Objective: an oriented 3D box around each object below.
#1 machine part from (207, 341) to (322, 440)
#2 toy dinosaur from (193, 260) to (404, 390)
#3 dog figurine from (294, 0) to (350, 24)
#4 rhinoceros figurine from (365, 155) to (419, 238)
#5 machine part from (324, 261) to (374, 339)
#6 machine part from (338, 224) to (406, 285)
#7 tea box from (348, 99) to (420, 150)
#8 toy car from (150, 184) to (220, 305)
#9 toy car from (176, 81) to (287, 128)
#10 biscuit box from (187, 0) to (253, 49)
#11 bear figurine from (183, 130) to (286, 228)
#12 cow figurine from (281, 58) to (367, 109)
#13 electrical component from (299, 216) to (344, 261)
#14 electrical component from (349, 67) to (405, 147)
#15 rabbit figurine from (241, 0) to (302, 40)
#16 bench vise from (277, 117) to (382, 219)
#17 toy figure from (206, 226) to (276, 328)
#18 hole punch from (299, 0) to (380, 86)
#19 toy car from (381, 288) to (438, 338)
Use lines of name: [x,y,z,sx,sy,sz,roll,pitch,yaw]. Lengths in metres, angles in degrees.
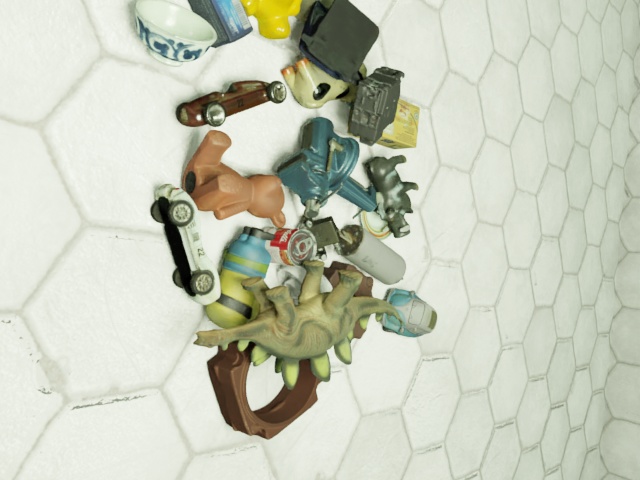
machine part: [-0.090,0.238,0.978,0.201,0.087,0.201,-27,110,-40]
toy dinosaur: [-0.001,0.138,0.925,0.471,0.105,0.198,-7,112,-39]
dog figurine: [0.044,-0.470,0.980,0.172,0.191,0.121,-55,127,-24]
rhinoceros figurine: [0.159,-0.096,1.175,0.112,0.073,0.190,-40,118,-38]
machine part: [0.045,0.134,1.124,0.179,0.056,0.179,-5,97,-43]
machine part: [0.113,0.034,1.167,0.243,0.079,0.079,35,69,-42]
tea box: [0.142,-0.262,1.179,0.169,0.068,0.098,9,88,-46]
toy car: [-0.211,0.008,0.848,0.056,0.074,0.201,-26,111,-37]
toy car: [-0.142,-0.230,0.885,0.202,0.089,0.053,-33,119,-37]
biscuit box: [-0.183,-0.411,0.850,0.059,0.063,0.202,-45,123,-34]
bear figurine: [-0.121,-0.089,0.894,0.196,0.132,0.120,6,62,-39]
cow figurine: [0.027,-0.308,1.051,0.195,0.086,0.127,-36,111,-40]
electrical component: [-0.002,-0.005,1.060,0.045,0.078,0.102,-80,157,-62]
electrical component: [0.107,-0.251,1.027,0.115,0.058,0.134,-47,155,-45]
rabbit figurine: [-0.047,-0.433,0.907,0.121,0.173,0.162,36,72,-36]
bench vise: [0.036,-0.114,1.023,0.240,0.129,0.224,31,38,-35]
toy figure: [-0.138,0.064,0.922,0.089,0.082,0.180,16,89,-25]
hole punch: [0.025,-0.358,0.964,0.142,0.092,0.115,29,94,-36]
toy car: [0.223,0.183,1.271,0.161,0.103,0.109,31,72,-40]
